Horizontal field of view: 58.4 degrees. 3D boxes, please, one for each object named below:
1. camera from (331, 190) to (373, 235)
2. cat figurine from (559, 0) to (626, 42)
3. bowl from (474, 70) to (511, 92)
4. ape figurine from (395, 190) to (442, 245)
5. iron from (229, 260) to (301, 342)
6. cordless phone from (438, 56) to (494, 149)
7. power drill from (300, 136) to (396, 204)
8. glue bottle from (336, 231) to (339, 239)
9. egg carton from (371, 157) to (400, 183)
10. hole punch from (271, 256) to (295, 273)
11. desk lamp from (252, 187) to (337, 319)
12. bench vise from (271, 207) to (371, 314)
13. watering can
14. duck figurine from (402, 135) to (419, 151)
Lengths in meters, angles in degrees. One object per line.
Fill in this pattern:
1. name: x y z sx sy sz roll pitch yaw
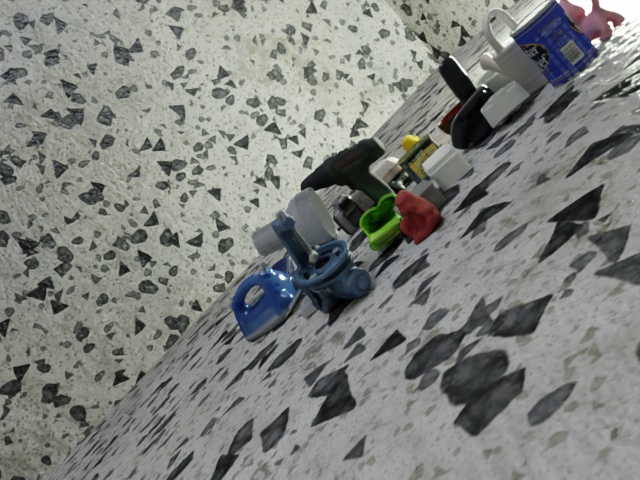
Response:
1. camera: 0.087 -0.094 1.636 0.143 0.101 0.136 -46 8 -10
2. cat figurine: 0.527 -0.449 1.161 0.067 0.118 0.127 -47 8 -13
3. bowl: 0.462 -0.405 1.416 0.167 0.075 0.167 -44 8 8
4. ape figurine: 0.170 -0.050 1.029 0.076 0.092 0.077 -48 9 -24
5. iron: -0.161 0.158 1.463 0.258 0.141 0.119 -39 10 34
6. cordless phone: 0.314 -0.312 1.296 0.148 0.185 0.094 -49 9 -26
7. power drill: 0.094 -0.134 1.417 0.229 0.208 0.075 -42 9 19
8. glue bottle: -0.015 -0.060 1.721 0.037 0.173 0.078 -42 9 20
9. egg carton: 0.183 -0.185 1.729 0.150 0.069 0.107 -46 8 -7
10. hole punch: -0.102 0.112 1.579 0.108 0.091 0.101 -40 10 33
11. desk lamp: -0.029 0.022 1.226 0.203 0.213 0.118 -42 9 16
12. bench vise: -0.030 0.045 1.088 0.207 0.220 0.122 -36 12 45
13. watering can: 0.419 -0.413 1.247 0.172 0.194 0.101 -37 12 45
14. duck figurine: 0.263 -0.252 1.606 0.077 0.086 0.105 -36 12 46
